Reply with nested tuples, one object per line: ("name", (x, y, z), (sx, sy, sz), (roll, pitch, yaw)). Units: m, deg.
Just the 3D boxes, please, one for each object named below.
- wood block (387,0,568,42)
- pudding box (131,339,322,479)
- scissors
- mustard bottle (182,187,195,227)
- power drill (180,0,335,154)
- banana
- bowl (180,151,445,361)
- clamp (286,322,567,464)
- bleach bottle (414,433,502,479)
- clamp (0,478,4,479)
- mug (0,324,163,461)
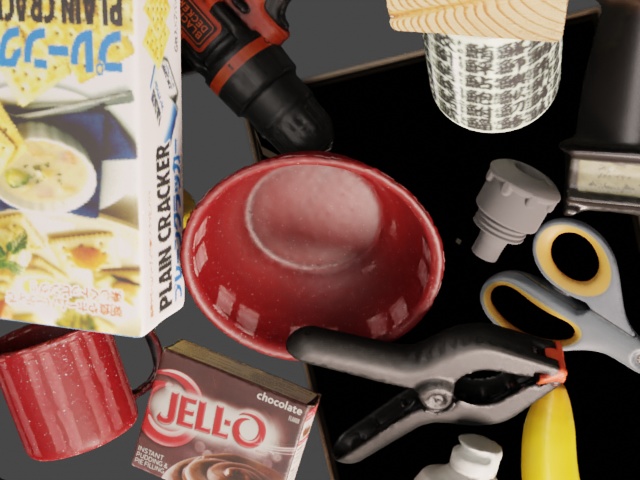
("wood block", (0.095, -0.214, 0.552), (0.091, 0.090, 0.206), (7, 64, 13))
("pudding box", (-0.065, 0.130, 0.737), (0.113, 0.039, 0.090), (19, 103, 10))
("scissors", (0.201, 0.053, 0.663), (0.202, 0.016, 0.096), (21, 109, 11))
("mustard bottle", (-0.184, -0.046, 0.727), (0.191, 0.058, 0.096), (38, 112, 5))
("power drill", (-0.010, -0.164, 0.660), (0.188, 0.057, 0.184), (-43, 88, 17))
("banana", (0.173, 0.188, 0.688), (0.069, 0.037, 0.198), (-32, 92, -1))
("bowl", (-0.004, 0.001, 0.670), (0.162, 0.055, 0.162), (1, 127, 2))
("clamp", (0.070, 0.098, 0.685), (0.171, 0.039, 0.120), (-2, 135, 9))
("bleach bottle", (0.083, 0.251, 0.704), (0.103, 0.068, 0.251), (16, 103, 13))
("clamp", (-0.289, 0.166, 0.785), (0.210, 0.036, 0.165), (-42, 66, 25))
("mug", (-0.165, 0.095, 0.739), (0.117, 0.093, 0.081), (-21, 101, -19))
